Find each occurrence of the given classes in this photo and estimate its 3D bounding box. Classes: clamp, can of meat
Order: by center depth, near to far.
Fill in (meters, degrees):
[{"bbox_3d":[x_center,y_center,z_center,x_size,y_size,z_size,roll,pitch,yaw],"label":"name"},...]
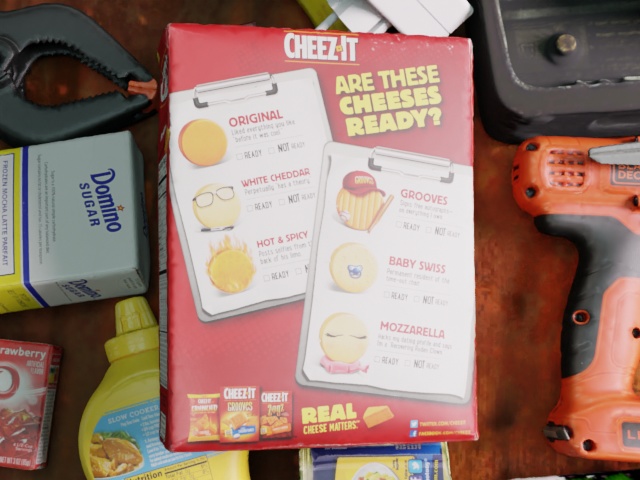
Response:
[{"bbox_3d":[0.031,0.160,0.593,0.084,0.057,0.102,-2,81,1],"label":"can of meat"},{"bbox_3d":[-0.200,-0.115,0.657,0.210,0.036,0.164,3,82,2],"label":"clamp"}]

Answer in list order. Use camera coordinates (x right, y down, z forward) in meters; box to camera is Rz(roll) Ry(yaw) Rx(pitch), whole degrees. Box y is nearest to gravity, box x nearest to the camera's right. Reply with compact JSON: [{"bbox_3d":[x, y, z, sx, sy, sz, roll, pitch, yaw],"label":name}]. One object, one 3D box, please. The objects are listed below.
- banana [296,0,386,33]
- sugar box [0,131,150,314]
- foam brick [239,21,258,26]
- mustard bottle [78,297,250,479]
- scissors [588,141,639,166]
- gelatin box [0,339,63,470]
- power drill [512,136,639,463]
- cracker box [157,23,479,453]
[{"bbox_3d":[0.013,-0.096,0.645,0.070,0.037,0.198,-21,79,17],"label":"banana"},{"bbox_3d":[-0.191,-0.004,0.628,0.176,0.048,0.093,-7,66,0],"label":"sugar box"},{"bbox_3d":[-0.053,-0.082,0.636,0.051,0.053,0.078,-11,81,1],"label":"foam brick"},{"bbox_3d":[-0.084,0.126,0.604,0.096,0.058,0.191,-16,81,0],"label":"mustard bottle"},{"bbox_3d":[0.253,-0.030,0.580,0.202,0.016,0.096,-15,102,3],"label":"scissors"},{"bbox_3d":[-0.202,0.094,0.629,0.089,0.030,0.073,6,82,4],"label":"gelatin box"},{"bbox_3d":[0.199,0.033,0.604,0.184,0.057,0.187,3,80,1],"label":"power drill"},{"bbox_3d":[-0.004,0.001,0.569,0.164,0.072,0.214,0,86,-14],"label":"cracker box"}]
